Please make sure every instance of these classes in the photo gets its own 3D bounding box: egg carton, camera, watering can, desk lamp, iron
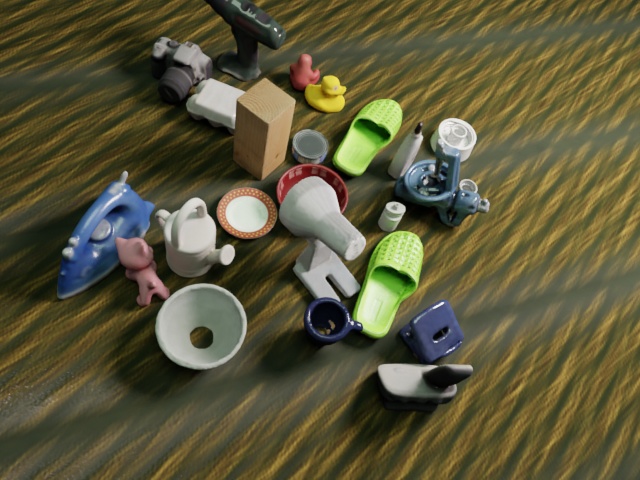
[{"bbox_3d":[-0.233,-0.316,1.356,0.150,0.069,0.107,21,60,0],"label":"egg carton"},{"bbox_3d":[-0.345,-0.406,1.365,0.143,0.101,0.137,22,60,1],"label":"camera"},{"bbox_3d":[-0.245,-0.009,1.113,0.173,0.194,0.101,14,60,-3],"label":"watering can"},{"bbox_3d":[0.011,0.004,1.146,0.118,0.213,0.203,-31,72,-24],"label":"desk lamp"},{"bbox_3d":[-0.433,-0.014,1.108,0.118,0.141,0.258,26,60,4],"label":"iron"}]

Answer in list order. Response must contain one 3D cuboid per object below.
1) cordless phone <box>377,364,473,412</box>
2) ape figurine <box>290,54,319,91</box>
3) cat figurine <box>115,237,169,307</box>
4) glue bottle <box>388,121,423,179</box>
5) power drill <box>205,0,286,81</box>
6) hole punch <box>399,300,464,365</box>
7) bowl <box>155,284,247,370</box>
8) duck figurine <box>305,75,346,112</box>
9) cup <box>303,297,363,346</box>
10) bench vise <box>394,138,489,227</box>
[{"bbox_3d":[0.192,0.254,1.063,0.148,0.185,0.094,1,61,-11],"label":"cordless phone"},{"bbox_3d":[-0.040,-0.430,1.444,0.077,0.092,0.076,30,60,6],"label":"ape figurine"},{"bbox_3d":[-0.344,0.050,1.105,0.067,0.117,0.127,-25,69,-22],"label":"cat figurine"},{"bbox_3d":[0.209,-0.216,1.331,0.037,0.173,0.078,36,61,10],"label":"glue bottle"},{"bbox_3d":[-0.197,-0.496,1.381,0.229,0.208,0.076,25,60,3],"label":"power drill"},{"bbox_3d":[0.235,0.188,1.162,0.109,0.091,0.101,-29,70,-24],"label":"hole punch"},{"bbox_3d":[-0.224,0.172,1.087,0.167,0.074,0.167,5,61,-9],"label":"bowl"},{"bbox_3d":[0.016,-0.374,1.429,0.104,0.086,0.077,17,60,-2],"label":"duck figurine"},{"bbox_3d":[0.021,0.172,1.125,0.118,0.095,0.091,11,60,-5],"label":"cup"},{"bbox_3d":[0.288,-0.137,1.276,0.207,0.219,0.121,9,60,-6],"label":"bench vise"}]
